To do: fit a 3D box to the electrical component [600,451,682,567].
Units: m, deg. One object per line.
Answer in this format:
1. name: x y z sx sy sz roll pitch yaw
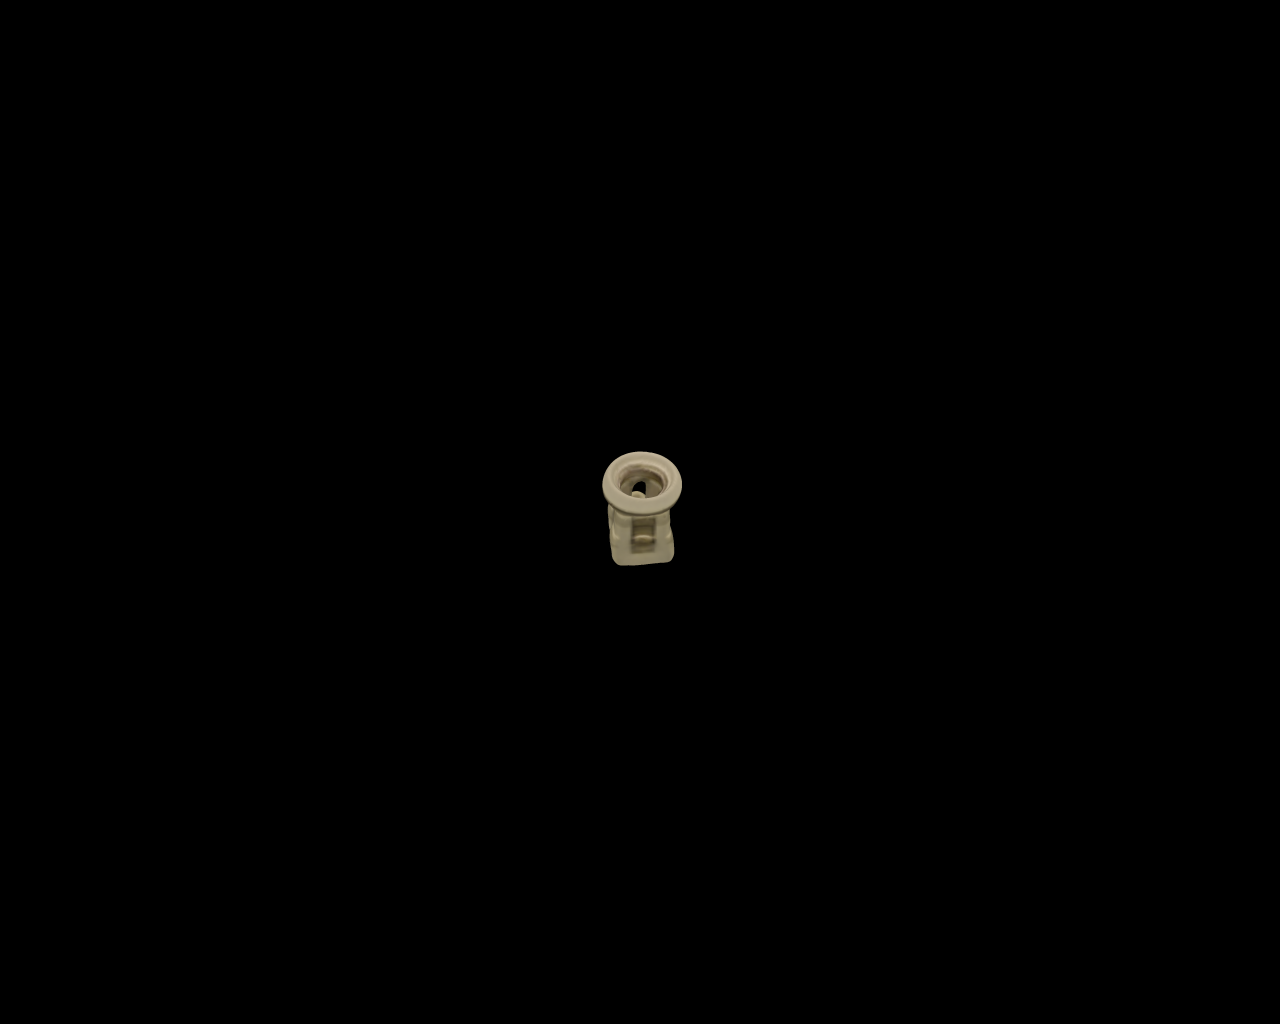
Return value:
1. electrical component: 0.001 -0.003 0.650 0.048 0.055 0.066 -4 44 -4
